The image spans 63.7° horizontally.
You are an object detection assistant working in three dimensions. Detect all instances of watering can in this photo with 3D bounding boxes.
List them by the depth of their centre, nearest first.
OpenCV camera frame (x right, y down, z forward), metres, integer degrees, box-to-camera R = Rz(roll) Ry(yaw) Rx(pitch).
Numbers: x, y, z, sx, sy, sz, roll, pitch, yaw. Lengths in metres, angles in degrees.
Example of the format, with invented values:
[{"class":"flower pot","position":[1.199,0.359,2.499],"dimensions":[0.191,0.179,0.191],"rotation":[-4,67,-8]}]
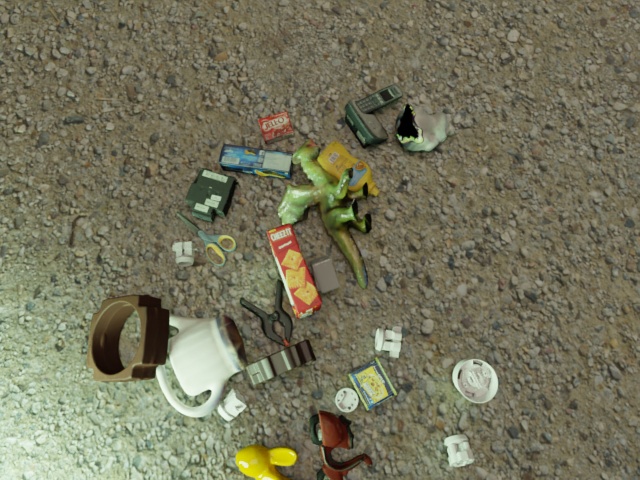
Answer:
[{"class":"watering can","position":[-0.314,0.253,1.284],"dimensions":[0.225,0.102,0.353],"rotation":[-26,67,-5]}]

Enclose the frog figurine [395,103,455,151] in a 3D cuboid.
[{"class":"frog figurine","position":[0.296,-0.319,1.464],"dimensions":[0.160,0.120,0.139],"rotation":[-10,61,-40]}]

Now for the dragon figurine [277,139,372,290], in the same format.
[{"class":"dragon figurine","position":[0.004,-0.070,1.382],"dimensions":[0.242,0.122,0.409],"rotation":[-2,93,23]}]
